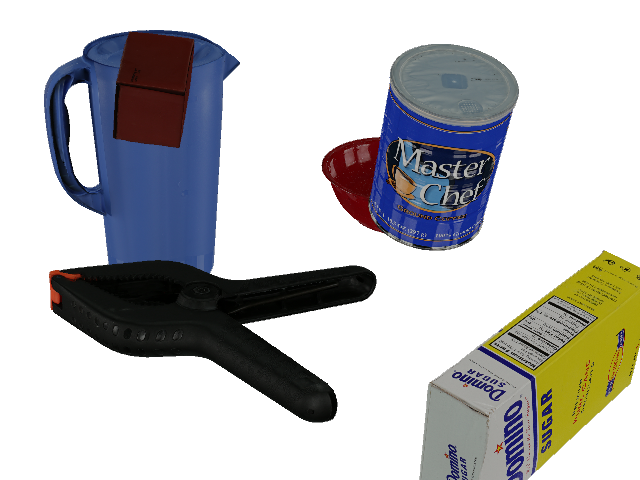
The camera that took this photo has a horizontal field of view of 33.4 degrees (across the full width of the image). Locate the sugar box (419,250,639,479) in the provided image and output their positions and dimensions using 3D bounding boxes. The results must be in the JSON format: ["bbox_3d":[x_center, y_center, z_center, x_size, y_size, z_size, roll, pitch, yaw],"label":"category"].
[{"bbox_3d":[0.130,0.085,0.630,0.048,0.093,0.175,27,43,32],"label":"sugar box"}]

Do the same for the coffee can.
[{"bbox_3d":[0.099,-0.077,0.888,0.102,0.140,0.103,4,44,-4],"label":"coffee can"}]

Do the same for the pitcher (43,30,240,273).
[{"bbox_3d":[-0.169,-0.076,1.045,0.149,0.243,0.144,11,27,16],"label":"pitcher"}]

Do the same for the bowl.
[{"bbox_3d":[0.080,-0.051,1.105,0.162,0.055,0.162,3,29,-2],"label":"bowl"}]

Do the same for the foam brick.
[{"bbox_3d":[-0.127,-0.117,0.817,0.053,0.051,0.078,7,40,-5],"label":"foam brick"}]

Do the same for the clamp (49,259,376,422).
[{"bbox_3d":[-0.068,0.044,0.681,0.210,0.036,0.164,12,26,14],"label":"clamp"}]
